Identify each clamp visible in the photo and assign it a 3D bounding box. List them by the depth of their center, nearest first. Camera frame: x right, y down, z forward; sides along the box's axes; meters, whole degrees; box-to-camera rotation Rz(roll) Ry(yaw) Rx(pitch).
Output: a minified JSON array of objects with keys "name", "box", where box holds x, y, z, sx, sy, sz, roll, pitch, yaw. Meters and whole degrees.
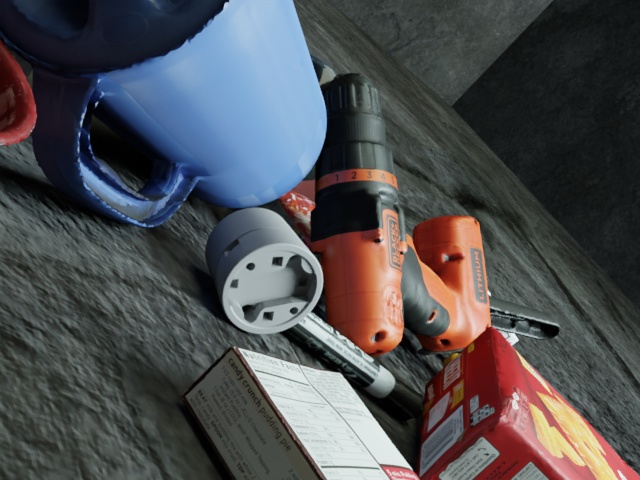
[{"name":"clamp","box":[0.116,0.054,0.849,0.171,0.039,0.120,45,38,6]}]

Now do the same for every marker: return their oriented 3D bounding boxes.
[{"name":"marker","box":[0.016,0.069,0.622,0.121,0.020,0.020,38,14,-22]}]

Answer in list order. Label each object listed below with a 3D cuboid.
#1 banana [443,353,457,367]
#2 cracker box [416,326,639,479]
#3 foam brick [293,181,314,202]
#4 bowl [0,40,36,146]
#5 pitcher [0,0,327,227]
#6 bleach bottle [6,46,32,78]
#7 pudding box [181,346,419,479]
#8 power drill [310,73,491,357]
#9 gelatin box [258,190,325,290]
[{"name":"banana","box":[0.163,0.157,0.760,0.198,0.037,0.070,44,-5,-6]},{"name":"cracker box","box":[0.155,0.164,0.626,0.213,0.072,0.164,44,13,-2]},{"name":"foam brick","box":[-0.002,-0.048,0.857,0.051,0.053,0.078,38,14,-22]},{"name":"bowl","box":[-0.184,-0.073,0.385,0.162,0.055,0.162,41,13,-12]},{"name":"pitcher","box":[-0.073,-0.091,0.564,0.145,0.149,0.242,59,1,20]},{"name":"bleach bottle","box":[-0.185,-0.144,0.596,0.102,0.068,0.251,38,17,-33]},{"name":"pudding box","box":[0.004,0.100,0.447,0.114,0.039,0.089,50,15,32]},{"name":"power drill","box":[0.054,-0.003,0.726,0.187,0.057,0.184,25,59,-57]},{"name":"gelatin box","box":[-0.005,0.001,0.747,0.089,0.030,0.073,26,23,-52]}]
